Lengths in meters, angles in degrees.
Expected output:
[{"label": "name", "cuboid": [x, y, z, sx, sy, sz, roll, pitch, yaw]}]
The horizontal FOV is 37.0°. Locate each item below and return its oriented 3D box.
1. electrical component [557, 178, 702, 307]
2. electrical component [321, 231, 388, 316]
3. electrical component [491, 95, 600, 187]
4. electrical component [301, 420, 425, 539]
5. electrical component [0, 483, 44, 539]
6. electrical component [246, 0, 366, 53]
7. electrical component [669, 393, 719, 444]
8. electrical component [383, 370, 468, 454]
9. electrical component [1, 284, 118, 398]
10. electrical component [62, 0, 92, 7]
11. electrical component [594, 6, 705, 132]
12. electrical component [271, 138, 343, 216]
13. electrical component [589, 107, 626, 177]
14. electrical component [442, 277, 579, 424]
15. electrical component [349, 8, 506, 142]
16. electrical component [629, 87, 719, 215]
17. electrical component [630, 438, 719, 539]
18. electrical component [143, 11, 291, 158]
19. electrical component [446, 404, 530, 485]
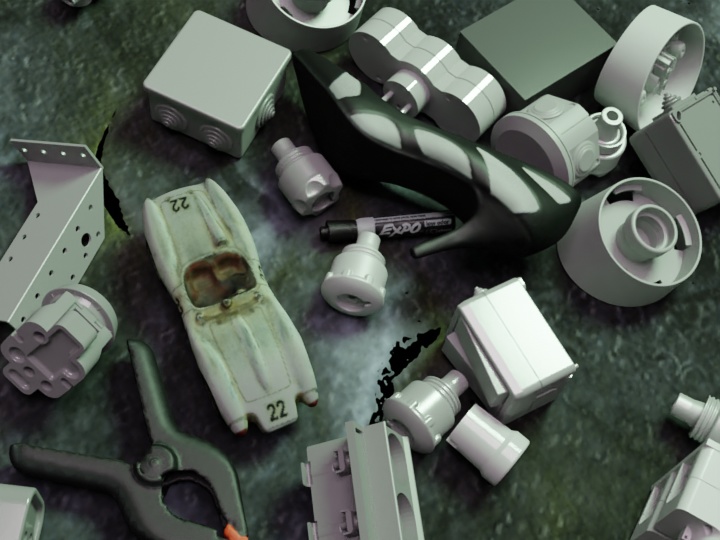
[{"label": "electrical component", "cuboid": [0.213, -0.022, 0.842, 0.099, 0.064, 0.099, 6, 69, -16]}, {"label": "electrical component", "cuboid": [0.000, 0.000, 0.805, 0.048, 0.048, 0.062, 15, 55, 2]}, {"label": "electrical component", "cuboid": [0.147, -0.095, 0.851, 0.051, 0.080, 0.080, -35, 71, -27]}, {"label": "electrical component", "cuboid": [0.004, 0.169, 0.701, 0.063, 0.079, 0.121, -17, 62, 18]}, {"label": "electrical component", "cuboid": [-0.241, 0.183, 0.676, 0.059, 0.053, 0.095, 7, 62, -3]}, {"label": "electrical component", "cuboid": [-0.045, -0.236, 0.925, 0.099, 0.064, 0.099, 5, 72, -15]}, {"label": "electrical component", "cuboid": [0.256, 0.111, 0.776, 0.062, 0.048, 0.048, 28, 63, 16]}, {"label": "electrical component", "cuboid": [0.050, 0.095, 0.760, 0.048, 0.048, 0.062, 43, 61, 15]}, {"label": "electrical component", "cuboid": [-0.204, 0.046, 0.742, 0.058, 0.078, 0.057, 47, 36, -12]}, {"label": "electrical component", "cuboid": [-0.229, -0.256, 0.912, 0.043, 0.043, 0.081, 20, 62, 4]}, {"label": "electrical component", "cuboid": [0.242, -0.165, 0.890, 0.064, 0.099, 0.099, 36, 64, 19]}, {"label": "electrical component", "cuboid": [-0.046, -0.076, 0.839, 0.043, 0.043, 0.062, -29, 68, -19]}, {"label": "electrical component", "cuboid": [0.195, -0.107, 0.871, 0.043, 0.062, 0.043, 3, 62, -5]}, {"label": "electrical component", "cuboid": [0.100, 0.055, 0.776, 0.061, 0.061, 0.096, -24, 67, -17]}, {"label": "electrical component", "cuboid": [0.044, -0.150, 0.883, 0.138, 0.052, 0.073, 38, 65, 13]}, {"label": "electrical component", "cuboid": [0.264, -0.097, 0.864, 0.062, 0.061, 0.096, -30, 88, -31]}, {"label": "electrical component", "cuboid": [0.281, 0.197, 0.698, 0.186, 0.105, 0.060, 29, 63, 9]}, {"label": "electrical component", "cuboid": [-0.114, -0.148, 0.866, 0.100, 0.048, 0.099, 25, 63, 7]}, {"label": "electrical component", "cuboid": [0.089, 0.121, 0.752, 0.046, 0.040, 0.040, 39, 65, 10]}]
